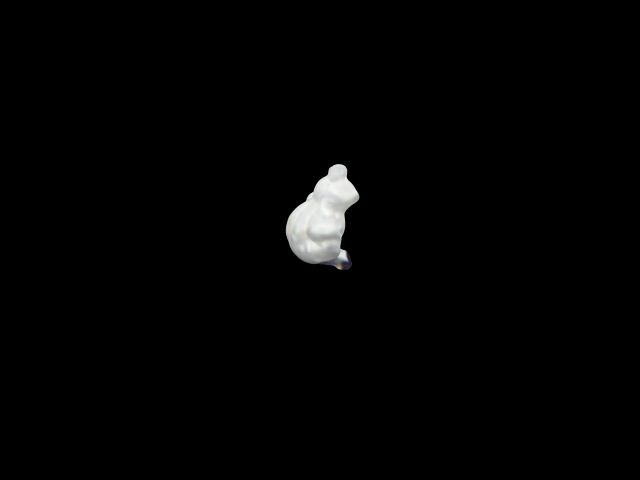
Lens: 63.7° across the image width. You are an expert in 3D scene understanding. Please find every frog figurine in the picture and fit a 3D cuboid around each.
[{"bbox_3d":[0.003,-0.043,0.850,0.123,0.156,0.141,2,37,2],"label":"frog figurine"}]
